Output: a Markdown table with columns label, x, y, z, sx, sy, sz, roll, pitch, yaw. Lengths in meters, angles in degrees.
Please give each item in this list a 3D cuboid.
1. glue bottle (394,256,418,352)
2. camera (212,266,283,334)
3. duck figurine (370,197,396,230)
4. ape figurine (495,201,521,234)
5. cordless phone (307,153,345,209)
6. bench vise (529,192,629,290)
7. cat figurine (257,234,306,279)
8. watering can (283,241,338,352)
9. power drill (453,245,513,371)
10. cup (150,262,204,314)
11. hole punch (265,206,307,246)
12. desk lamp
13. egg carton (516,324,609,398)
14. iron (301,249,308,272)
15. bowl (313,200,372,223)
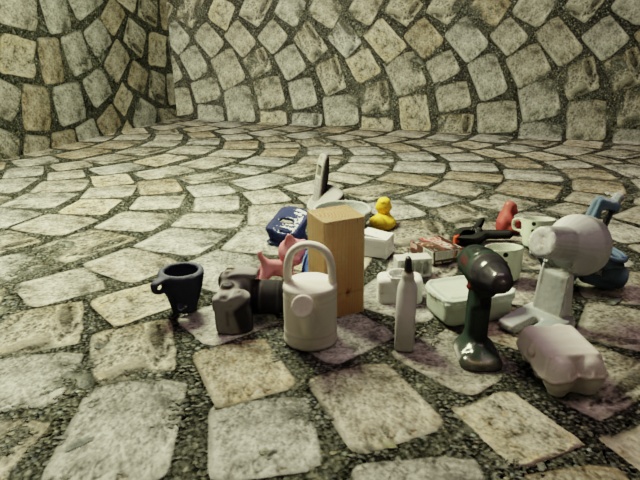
| label | x | y | z | sx | sy | sz | roll | pitch | yaw |
| --- | --- | --- | --- | --- | --- | --- | --- | --- | --- |
| glue bottle | 0.155 | 0.109 | 1.026 | 0.037 | 0.173 | 0.078 | 3 | 21 | 10 |
| camera | -0.133 | 0.110 | 1.134 | 0.136 | 0.101 | 0.143 | 0 | 20 | 2 |
| duck figurine | 0.183 | -0.080 | 1.665 | 0.077 | 0.086 | 0.105 | 5 | 21 | 14 |
| ape figurine | 0.532 | -0.065 | 1.608 | 0.076 | 0.092 | 0.077 | -2 | 20 | -4 |
| cordless phone | 0.019 | -0.165 | 1.753 | 0.094 | 0.185 | 0.147 | -10 | 22 | -24 |
| bench vise | 0.570 | 0.006 | 1.229 | 0.207 | 0.220 | 0.121 | -5 | 21 | -12 |
| cat figurine | -0.084 | 0.040 | 1.297 | 0.128 | 0.118 | 0.067 | -8 | 22 | -20 |
| watering can | -0.016 | 0.097 | 1.032 | 0.101 | 0.194 | 0.172 | -6 | 21 | -14 |
| power drill | 0.276 | 0.110 | 0.971 | 0.075 | 0.208 | 0.229 | 0 | 20 | 2 |
| cup | -0.287 | 0.106 | 1.157 | 0.091 | 0.095 | 0.118 | 14 | 25 | 35 |
| hole punch | -0.083 | -0.035 | 1.539 | 0.108 | 0.091 | 0.101 | 12 | 24 | 30 |
| desk lamp | 0.449 | 0.064 | 1.086 | 0.204 | 0.214 | 0.117 | -17 | 26 | -37 |
| egg carton | 0.392 | 0.194 | 0.943 | 0.107 | 0.069 | 0.150 | -2 | 20 | -5 |
| iron | 0.012 | 0.005 | 1.357 | 0.118 | 0.141 | 0.258 | -2 | 20 | -3 |
| bowl | 0.063 | -0.057 | 1.620 | 0.167 | 0.075 | 0.167 | 0 | 20 | 0 |
